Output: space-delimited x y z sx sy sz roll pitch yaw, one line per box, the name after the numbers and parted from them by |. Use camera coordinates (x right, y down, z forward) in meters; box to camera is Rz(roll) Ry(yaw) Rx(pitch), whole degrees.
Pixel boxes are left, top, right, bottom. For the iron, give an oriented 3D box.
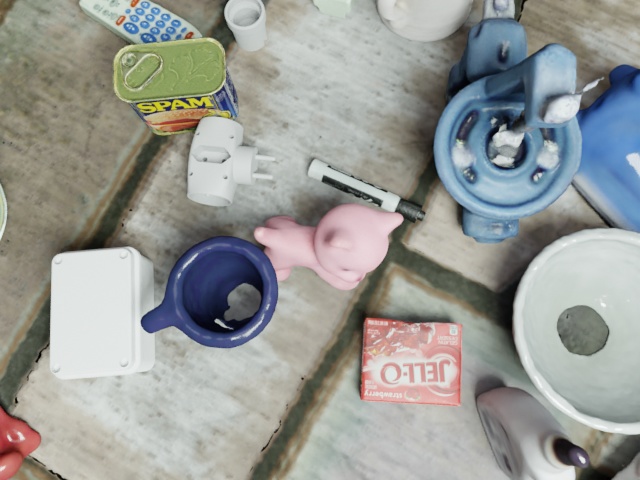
0.329 -0.051 0.487 0.119 0.141 0.258 -39 79 -6 | iron

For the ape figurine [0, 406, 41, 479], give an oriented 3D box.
-0.297 0.173 0.484 0.076 0.092 0.078 -18 78 -2 | ape figurine

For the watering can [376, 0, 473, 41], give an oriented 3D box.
0.108 -0.282 0.517 0.101 0.194 0.173 13 79 5 | watering can

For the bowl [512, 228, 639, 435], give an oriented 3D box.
0.242 0.078 0.496 0.167 0.075 0.167 0 78 2 | bowl

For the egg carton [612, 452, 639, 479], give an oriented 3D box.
0.298 0.218 0.467 0.150 0.069 0.107 -43 80 -7 | egg carton

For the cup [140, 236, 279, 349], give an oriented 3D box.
-0.089 0.056 0.501 0.118 0.095 0.091 -24 78 -3 | cup

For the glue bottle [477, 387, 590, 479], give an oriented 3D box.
0.163 0.153 0.432 0.037 0.173 0.078 -17 78 -1 | glue bottle

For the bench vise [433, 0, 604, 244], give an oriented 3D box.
0.144 -0.115 0.466 0.121 0.220 0.207 -17 78 -1 | bench vise

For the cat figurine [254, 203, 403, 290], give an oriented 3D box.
0.005 0.002 0.498 0.127 0.118 0.067 5 78 3 | cat figurine
